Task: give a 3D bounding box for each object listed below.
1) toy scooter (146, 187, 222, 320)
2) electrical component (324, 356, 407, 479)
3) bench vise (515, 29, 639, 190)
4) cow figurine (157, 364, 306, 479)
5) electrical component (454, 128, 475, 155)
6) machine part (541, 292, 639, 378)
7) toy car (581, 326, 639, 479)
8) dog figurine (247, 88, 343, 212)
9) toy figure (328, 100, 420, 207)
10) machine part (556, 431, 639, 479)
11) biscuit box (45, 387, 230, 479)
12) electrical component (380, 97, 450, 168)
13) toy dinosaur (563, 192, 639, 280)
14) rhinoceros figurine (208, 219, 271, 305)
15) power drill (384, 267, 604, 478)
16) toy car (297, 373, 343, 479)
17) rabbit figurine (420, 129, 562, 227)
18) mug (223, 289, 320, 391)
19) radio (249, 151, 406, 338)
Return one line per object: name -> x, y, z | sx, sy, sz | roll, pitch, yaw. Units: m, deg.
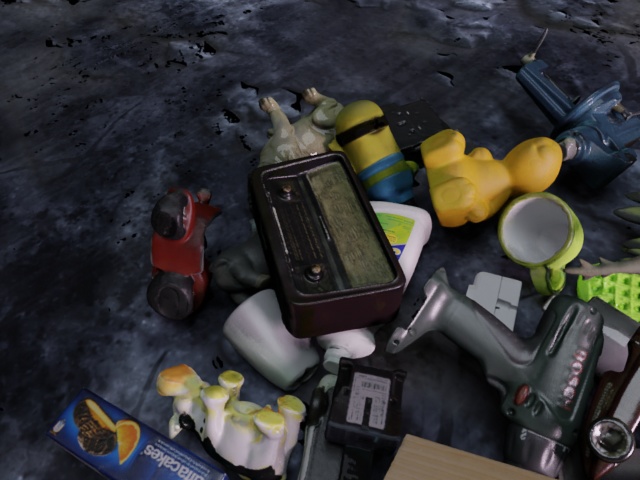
toy scooter -> -0.171, 0.004, 0.695 | 0.075, 0.183, 0.135 | 10, 31, 4
electrical component -> 0.041, 0.182, 0.528 | 0.075, 0.047, 0.119 | 14, 51, 8
bench vise -> 0.376, -0.191, 0.814 | 0.224, 0.128, 0.241 | -26, 70, -25
cow figurine -> -0.104, 0.197, 0.578 | 0.168, 0.098, 0.068 | 16, 14, 23
electrical component -> 0.208, -0.119, 0.816 | 0.063, 0.021, 0.094 | -23, 93, -9
machine part -> 0.354, 0.140, 0.585 | 0.079, 0.079, 0.243 | -38, 58, -24
toy car -> 0.301, 0.135, 0.511 | 0.053, 0.089, 0.202 | 32, 81, 29
dog figurine -> -0.022, -0.119, 0.823 | 0.172, 0.121, 0.190 | -9, 60, 13
toy figure -> 0.086, -0.116, 0.777 | 0.082, 0.089, 0.180 | -19, 78, -36
machine part -> 0.299, 0.229, 0.536 | 0.139, 0.039, 0.084 | -4, 45, 16
biscuit box -> -0.188, 0.233, 0.566 | 0.203, 0.059, 0.063 | 21, 56, 20
electrical component -> 0.133, -0.167, 0.868 | 0.134, 0.058, 0.115 | -20, 50, -12
toy dinosaur -> 0.464, -0.014, 0.627 | 0.471, 0.105, 0.199 | -12, 10, -38
rhinoceros figurine -> -0.062, 0.014, 0.718 | 0.112, 0.073, 0.190 | 35, 48, 21
power drill -> 0.173, 0.139, 0.562 | 0.207, 0.086, 0.232 | 29, 82, 23
toy car -> 0.014, 0.234, 0.552 | 0.074, 0.056, 0.202 | 10, 53, 3
rabbit figurine -> 0.237, -0.073, 0.719 | 0.173, 0.162, 0.122 | -21, 47, 16
mug -> -0.043, 0.119, 0.643 | 0.109, 0.080, 0.107 | -24, 62, -37
radio -> -0.001, -0.002, 0.632 | 0.131, 0.073, 0.230 | -11, 48, -11
